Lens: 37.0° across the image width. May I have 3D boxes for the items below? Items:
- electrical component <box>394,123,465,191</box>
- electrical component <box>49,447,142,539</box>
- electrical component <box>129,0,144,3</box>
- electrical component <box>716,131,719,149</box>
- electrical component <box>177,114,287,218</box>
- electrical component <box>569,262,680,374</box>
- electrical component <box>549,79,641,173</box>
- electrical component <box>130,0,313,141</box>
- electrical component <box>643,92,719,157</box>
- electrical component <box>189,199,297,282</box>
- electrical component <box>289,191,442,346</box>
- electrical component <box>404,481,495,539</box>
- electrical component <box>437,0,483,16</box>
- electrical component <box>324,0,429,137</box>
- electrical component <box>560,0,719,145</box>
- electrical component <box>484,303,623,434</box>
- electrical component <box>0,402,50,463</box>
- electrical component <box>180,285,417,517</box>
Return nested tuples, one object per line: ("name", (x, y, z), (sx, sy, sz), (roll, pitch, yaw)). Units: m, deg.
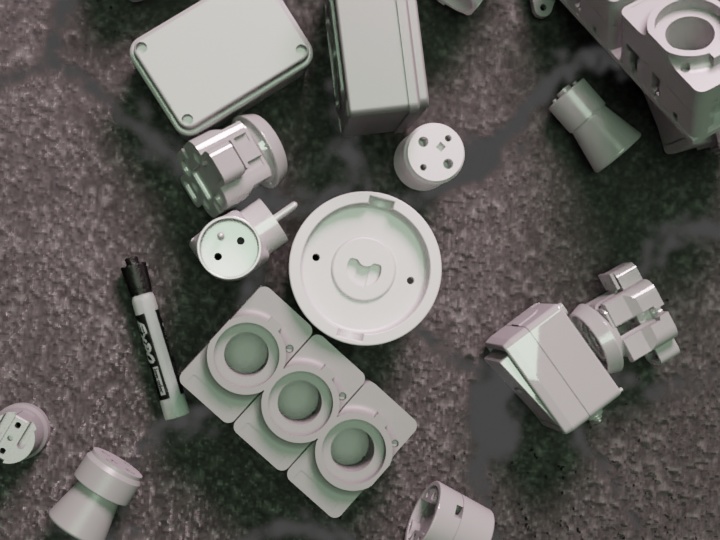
("electrical component", (0.051, -0.083, 0.790), (0.045, 0.055, 0.045), (0, 89, -7))
("electrical component", (-0.187, 0.160, 0.762), (0.045, 0.045, 0.055), (33, 85, -5))
("electrical component", (-0.131, -0.262, 0.771), (0.109, 0.056, 0.108), (-17, 91, -7))
("electrical component", (0.266, -0.107, 0.757), (0.045, 0.045, 0.055), (-27, 92, -7))
("electrical component", (-0.089, -0.076, 0.767), (0.057, 0.078, 0.058), (-32, 93, -25))
("electrical component", (0.194, 0.042, 0.804), (0.057, 0.058, 0.078), (-29, 92, -9))
("electrical component", (0.175, -0.112, 0.813), (0.044, 0.044, 0.065), (-41, 89, -6))
("electrical component", (-0.099, -0.152, 0.772), (0.113, 0.057, 0.078), (-33, 93, -6))
("electrical component", (0.254, -0.128, 0.812), (0.061, 0.062, 0.096), (-16, 91, -7))
("electrical component", (-0.078, -0.024, 0.762), (0.079, 0.077, 0.043), (-35, 93, -6))
("electrical component", (0.000, 0.000, 0.779), (0.108, 0.060, 0.108), (0, 88, -8))
("electrical component", (0.066, 0.189, 0.788), (0.047, 0.055, 0.055), (27, 86, -9))
("electrical component", (0.041, -0.257, 0.775), (0.150, 0.089, 0.061), (37, 85, -5))
("electrical component", (0.009, -0.155, 0.760), (0.056, 0.109, 0.108), (-7, 90, -4))
("electrical component", (0.221, -0.189, 0.742), (0.105, 0.060, 0.186), (-28, 57, -5))
("electrical component", (0.142, 0.079, 0.794), (0.061, 0.062, 0.096), (-36, 93, -6))
("electrical component", (-0.242, 0.115, 0.756), (0.040, 0.046, 0.040), (0, 89, -7))
("electrical component", (-0.045, 0.093, 0.772), (0.150, 0.062, 0.089), (42, 85, -4))
